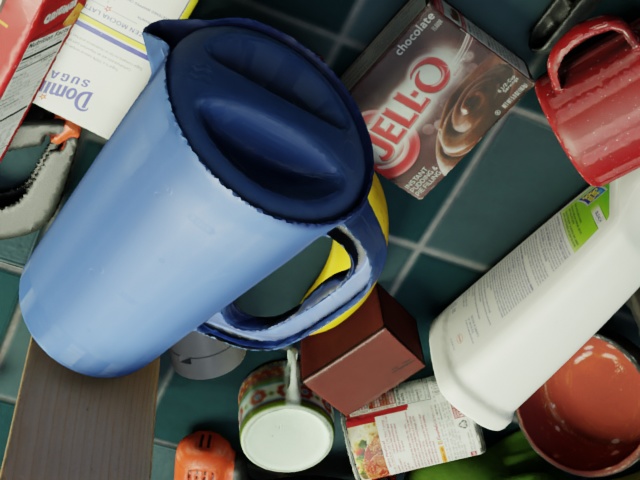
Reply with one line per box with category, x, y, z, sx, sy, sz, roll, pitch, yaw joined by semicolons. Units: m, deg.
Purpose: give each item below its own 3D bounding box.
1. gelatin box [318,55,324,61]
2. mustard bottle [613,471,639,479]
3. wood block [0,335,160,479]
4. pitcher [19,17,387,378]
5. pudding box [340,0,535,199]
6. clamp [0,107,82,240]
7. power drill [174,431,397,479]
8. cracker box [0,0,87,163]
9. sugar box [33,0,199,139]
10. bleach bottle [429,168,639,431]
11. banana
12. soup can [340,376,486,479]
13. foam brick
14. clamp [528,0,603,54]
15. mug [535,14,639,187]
gelatin box;-0.049;-0.091;0.677;0.089;0.030;0.073;13;123;-14
mustard bottle;0.257;0.249;0.926;0.192;0.058;0.096;-20;126;10
wood block;-0.160;0.133;0.716;0.090;0.206;0.090;9;124;-11
pitcher;-0.080;-0.003;0.643;0.144;0.149;0.243;8;146;-35
pudding box;0.064;-0.092;0.681;0.090;0.039;0.114;31;117;-24
clamp;-0.237;-0.017;0.708;0.210;0.036;0.164;-25;124;11
power drill;-0.033;0.247;0.880;0.187;0.057;0.184;5;116;-3
cracker box;-0.231;-0.126;0.583;0.164;0.072;0.214;36;118;-3
sugar box;-0.119;-0.151;0.621;0.093;0.048;0.176;27;122;-21
bleach bottle;0.182;0.016;0.728;0.068;0.102;0.251;35;115;-20
banana;0.012;0.002;0.727;0.070;0.037;0.198;14;138;15
soup can;0.071;0.145;0.831;0.102;0.068;0.068;-14;125;4
foam brick;0.031;0.083;0.793;0.078;0.051;0.053;-35;122;19
clamp;0.182;-0.181;0.630;0.171;0.039;0.120;-18;137;5
mug;0.182;-0.091;0.659;0.082;0.093;0.117;-30;136;21
